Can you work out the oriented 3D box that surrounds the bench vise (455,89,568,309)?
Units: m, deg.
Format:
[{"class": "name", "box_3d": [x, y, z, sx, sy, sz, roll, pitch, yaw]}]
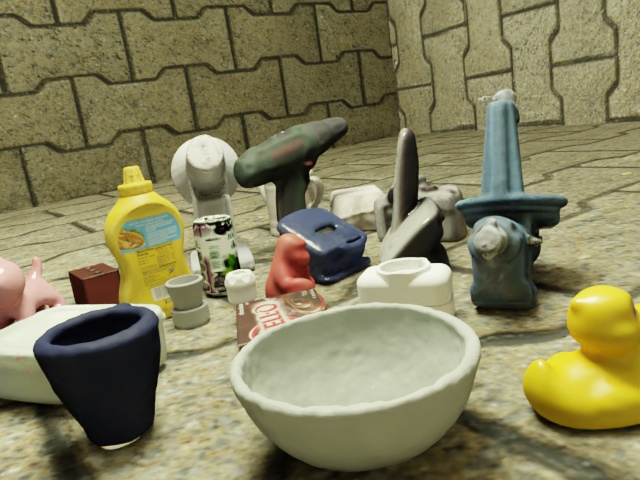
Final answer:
[{"class": "bench vise", "box_3d": [0.208, -0.048, 0.612, 0.121, 0.220, 0.207, -6, 13, 10]}]

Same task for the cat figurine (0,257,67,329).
[{"class": "cat figurine", "box_3d": [-0.403, 0.061, 0.751, 0.067, 0.118, 0.128, -5, 14, 14]}]

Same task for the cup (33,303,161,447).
[{"class": "cup", "box_3d": [-0.165, 0.107, 0.461, 0.091, 0.095, 0.117, -9, 13, -2]}]

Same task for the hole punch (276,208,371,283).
[{"class": "hole punch", "box_3d": [0.007, 0.003, 0.804, 0.100, 0.091, 0.109, 4, 18, 42]}]

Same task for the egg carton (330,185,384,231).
[{"class": "egg carton", "box_3d": [0.072, -0.059, 1.078, 0.107, 0.069, 0.150, -9, 13, -2]}]

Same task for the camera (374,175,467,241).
[{"class": "camera", "box_3d": [0.176, -0.061, 0.948, 0.142, 0.101, 0.137, 0, 16, 32]}]

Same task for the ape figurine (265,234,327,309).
[{"class": "ape figurine", "box_3d": [-0.031, 0.038, 0.677, 0.076, 0.092, 0.078, -4, 14, 18]}]

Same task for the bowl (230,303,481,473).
[{"class": "bowl", "box_3d": [0.027, 0.105, 0.391, 0.167, 0.075, 0.167, -8, 13, 2]}]

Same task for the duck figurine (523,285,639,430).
[{"class": "duck figurine", "box_3d": [0.190, 0.075, 0.395, 0.104, 0.086, 0.077, -11, 13, -10]}]

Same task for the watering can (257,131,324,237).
[{"class": "watering can", "box_3d": [-0.067, -0.110, 1.105, 0.172, 0.194, 0.101, -4, 14, 19]}]

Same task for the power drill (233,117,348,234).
[{"class": "power drill", "box_3d": [-0.033, -0.094, 0.981, 0.230, 0.208, 0.075, -18, 16, -35]}]

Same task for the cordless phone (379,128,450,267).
[{"class": "cordless phone", "box_3d": [0.117, -0.054, 0.771, 0.094, 0.185, 0.147, -8, 13, 3]}]

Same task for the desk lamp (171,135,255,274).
[{"class": "desk lamp", "box_3d": [-0.176, -0.066, 0.943, 0.118, 0.214, 0.203, -11, 13, -12]}]
